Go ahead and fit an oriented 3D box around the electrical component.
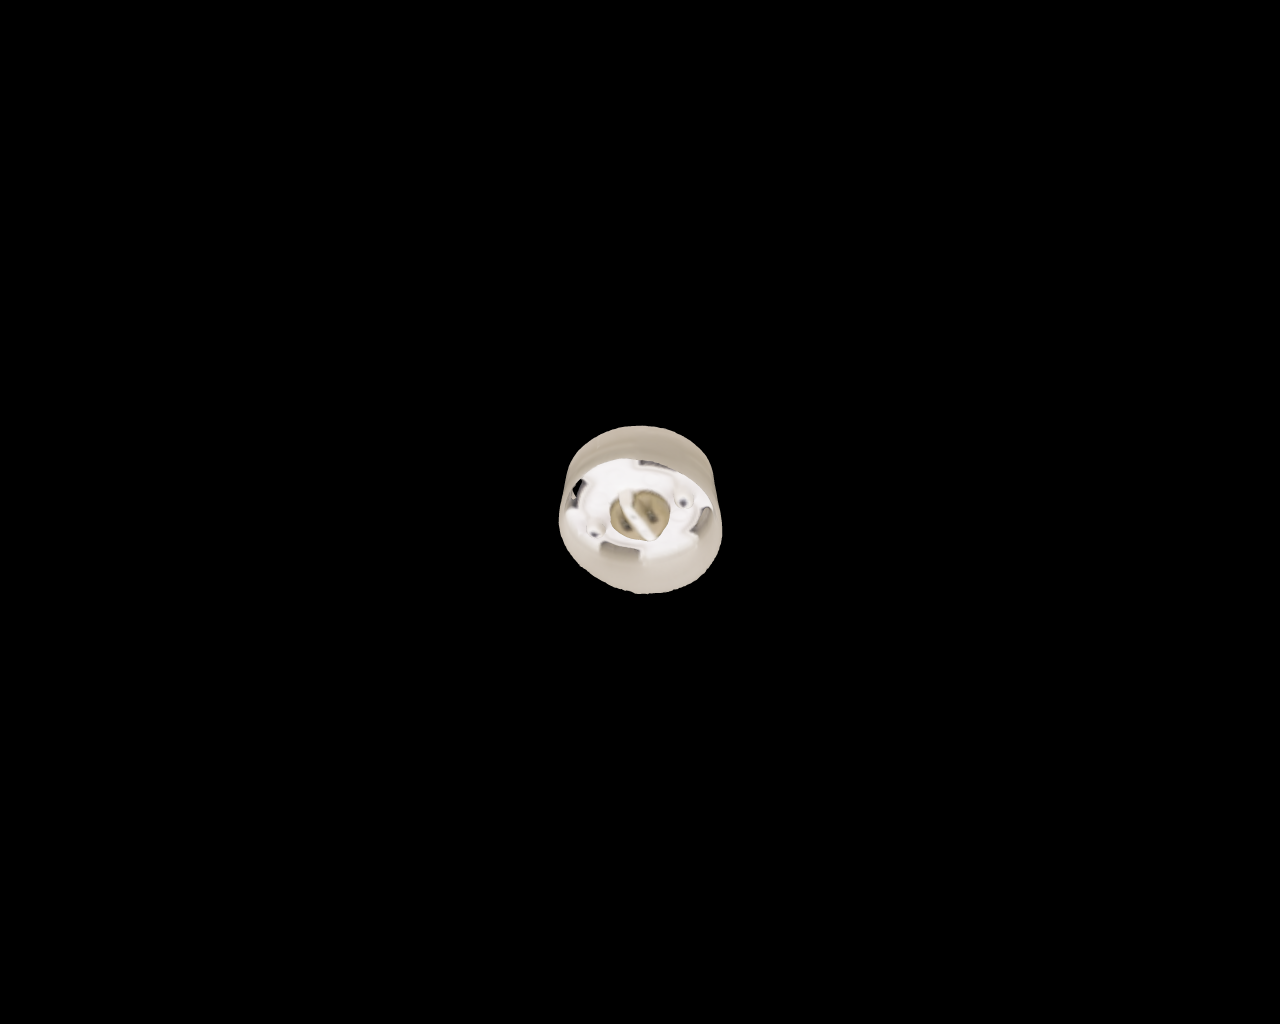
[{"bbox_3d":[0.001,-0.003,0.650,0.099,0.064,0.099,0,-43,0],"label":"electrical component"}]
